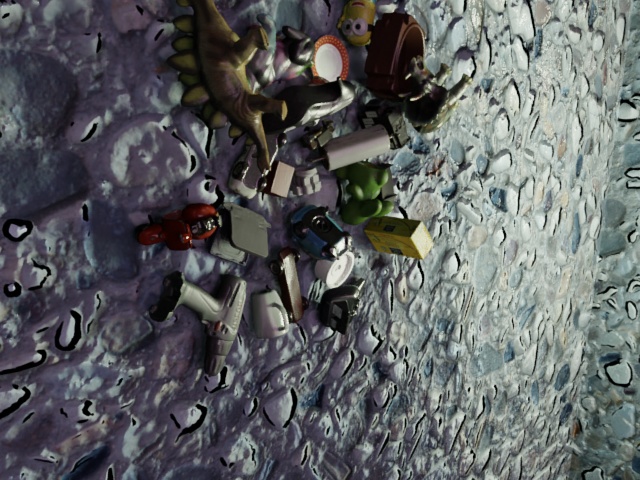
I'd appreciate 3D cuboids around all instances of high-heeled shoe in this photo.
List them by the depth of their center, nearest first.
[{"bbox_3d":[-0.030,-0.294,1.226,0.249,0.145,0.086,-29,81,1],"label":"high-heeled shoe"}]

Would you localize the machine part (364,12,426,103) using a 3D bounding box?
[{"bbox_3d":[0.203,-0.472,1.409,0.201,0.087,0.201,5,98,-62],"label":"machine part"}]

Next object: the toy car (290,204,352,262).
[{"bbox_3d":[-0.003,-0.004,1.340,0.109,0.162,0.103,-41,168,-36],"label":"toy car"}]

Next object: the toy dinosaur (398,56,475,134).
[{"bbox_3d":[0.302,-0.357,1.469,0.192,0.131,0.404,-45,166,-2],"label":"toy dinosaur"}]

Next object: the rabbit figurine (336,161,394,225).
[{"bbox_3d":[0.119,-0.114,1.420,0.121,0.159,0.170,-5,117,-51],"label":"rabbit figurine"}]

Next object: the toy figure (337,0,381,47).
[{"bbox_3d":[0.107,-0.581,1.350,0.089,0.082,0.180,8,90,-43],"label":"toy figure"}]

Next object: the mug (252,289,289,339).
[{"bbox_3d":[-0.119,0.173,1.278,0.081,0.110,0.107,-17,96,-34],"label":"mug"}]

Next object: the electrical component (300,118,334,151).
[{"bbox_3d":[-0.006,-0.258,1.308,0.102,0.078,0.045,-42,125,-29],"label":"electrical component"}]

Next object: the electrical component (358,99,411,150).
[{"bbox_3d":[0.168,-0.309,1.433,0.058,0.115,0.134,-47,127,-28],"label":"electrical component"}]

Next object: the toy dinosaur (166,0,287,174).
[{"bbox_3d":[-0.193,-0.351,1.048,0.199,0.105,0.470,-17,96,2],"label":"toy dinosaur"}]

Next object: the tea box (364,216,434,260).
[{"bbox_3d":[0.219,-0.009,1.499,0.068,0.170,0.098,-53,127,-24],"label":"tea box"}]

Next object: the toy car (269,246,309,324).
[{"bbox_3d":[-0.079,0.112,1.332,0.089,0.053,0.201,-35,121,-46],"label":"toy car"}]

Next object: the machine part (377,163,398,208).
[{"bbox_3d":[0.185,-0.148,1.532,0.084,0.039,0.138,-17,111,-34],"label":"machine part"}]

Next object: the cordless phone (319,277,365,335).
[{"bbox_3d":[0.081,0.147,1.447,0.184,0.089,0.146,-46,156,-37],"label":"cordless phone"}]

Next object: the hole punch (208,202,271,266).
[{"bbox_3d":[-0.183,-0.009,1.205,0.142,0.092,0.116,23,52,-40],"label":"hole punch"}]

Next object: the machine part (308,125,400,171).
[{"bbox_3d":[0.086,-0.233,1.354,0.243,0.079,0.079,-20,113,-11],"label":"machine part"}]

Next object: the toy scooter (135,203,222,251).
[{"bbox_3d":[-0.267,-0.024,1.080,0.184,0.135,0.075,-23,111,-39],"label":"toy scooter"}]

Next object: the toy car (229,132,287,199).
[{"bbox_3d":[-0.140,-0.191,1.218,0.073,0.056,0.201,31,76,-34],"label":"toy car"}]

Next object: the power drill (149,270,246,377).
[{"bbox_3d":[-0.259,0.169,1.163,0.207,0.086,0.232,30,76,-38],"label":"power drill"}]

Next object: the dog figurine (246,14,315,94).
[{"bbox_3d":[-0.122,-0.354,1.163,0.191,0.109,0.219,18,90,-25],"label":"dog figurine"}]
